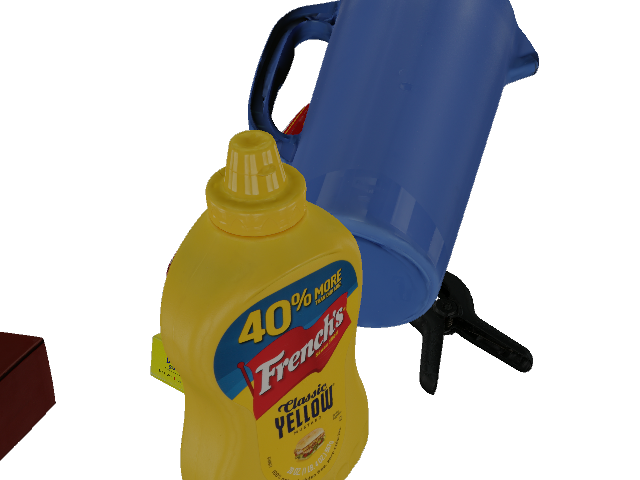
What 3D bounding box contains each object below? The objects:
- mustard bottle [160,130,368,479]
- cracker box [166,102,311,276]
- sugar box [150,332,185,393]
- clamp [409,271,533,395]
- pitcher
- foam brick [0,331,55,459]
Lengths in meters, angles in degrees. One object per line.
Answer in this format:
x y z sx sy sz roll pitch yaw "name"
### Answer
-0.023 0.038 0.473 0.096 0.192 0.058 -26 41 -29 "mustard bottle"
-0.071 -0.041 1.214 0.072 0.214 0.164 40 27 -8 "cracker box"
-0.053 0.085 0.925 0.093 0.048 0.175 22 31 29 "sugar box"
0.137 0.081 1.078 0.120 0.171 0.039 1 -45 -19 "clamp"
0.037 -0.069 0.707 0.149 0.242 0.145 -21 -52 41 "pitcher"
-0.214 0.100 0.679 0.053 0.051 0.078 6 29 22 "foam brick"
